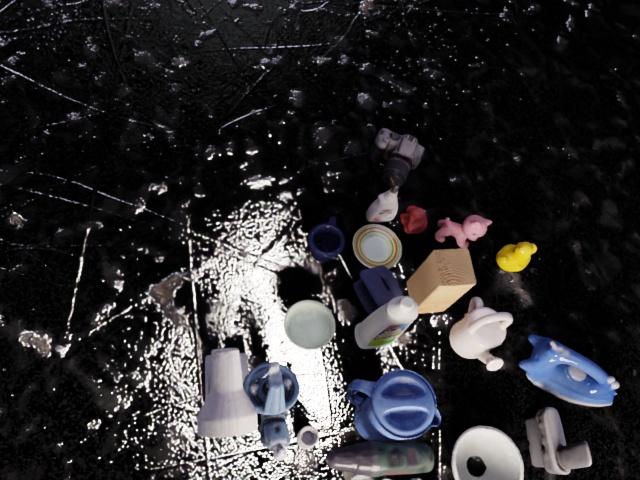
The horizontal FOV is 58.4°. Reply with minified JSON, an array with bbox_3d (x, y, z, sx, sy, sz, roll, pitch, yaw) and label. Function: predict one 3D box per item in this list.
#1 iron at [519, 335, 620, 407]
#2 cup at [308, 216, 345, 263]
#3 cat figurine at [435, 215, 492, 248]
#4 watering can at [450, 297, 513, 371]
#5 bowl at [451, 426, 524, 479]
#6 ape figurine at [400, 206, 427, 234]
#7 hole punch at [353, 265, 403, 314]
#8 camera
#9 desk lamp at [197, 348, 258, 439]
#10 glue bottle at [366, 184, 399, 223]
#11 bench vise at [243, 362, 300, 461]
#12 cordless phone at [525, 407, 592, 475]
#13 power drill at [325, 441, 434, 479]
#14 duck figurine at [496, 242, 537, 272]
[{"bbox_3d":[0.626,0.319,1.383,0.258,0.141,0.119,28,64,3],"label":"iron"},{"bbox_3d":[0.013,0.005,1.442,0.091,0.095,0.118,17,64,-2],"label":"cup"},{"bbox_3d":[0.383,-0.034,1.515,0.128,0.117,0.067,14,64,-4],"label":"cat figurine"},{"bbox_3d":[0.392,0.219,1.357,0.101,0.194,0.172,-23,71,-19],"label":"watering can"},{"bbox_3d":[0.364,0.508,1.285,0.167,0.074,0.167,4,65,-8],"label":"bowl"},{"bbox_3d":[0.253,-0.058,1.516,0.076,0.092,0.078,28,64,4],"label":"ape figurine"},{"bbox_3d":[0.148,0.116,1.417,0.101,0.091,0.108,-23,72,-19],"label":"hole punch"},{"bbox_3d":[0.207,-0.226,1.581,0.143,0.101,0.137,23,64,1],"label":"camera"},{"bbox_3d":[-0.196,0.316,1.193,0.118,0.213,0.203,-2,66,-11],"label":"desk lamp"},{"bbox_3d":[0.173,-0.098,1.475,0.078,0.173,0.037,-9,67,-14],"label":"glue bottle"},{"bbox_3d":[-0.085,0.341,1.199,0.122,0.219,0.207,-23,71,-19],"label":"bench vise"},{"bbox_3d":[0.549,0.446,1.286,0.094,0.185,0.147,-2,66,-11],"label":"cordless phone"},{"bbox_3d":[0.109,0.459,1.186,0.230,0.208,0.075,1,65,-10],"label":"power drill"},{"bbox_3d":[0.528,0.036,1.527,0.105,0.086,0.077,-15,69,-16],"label":"duck figurine"}]
